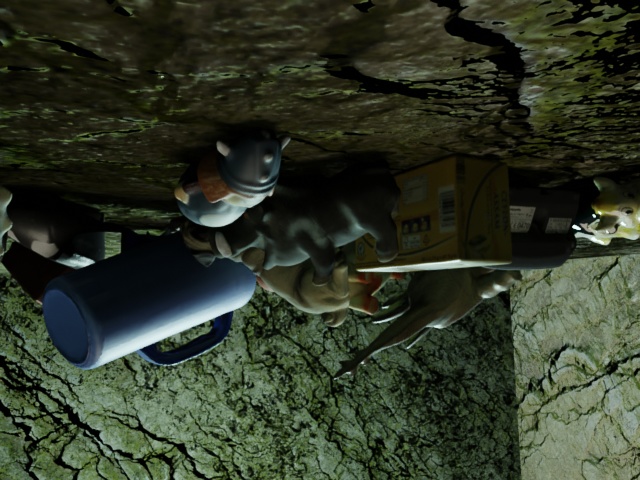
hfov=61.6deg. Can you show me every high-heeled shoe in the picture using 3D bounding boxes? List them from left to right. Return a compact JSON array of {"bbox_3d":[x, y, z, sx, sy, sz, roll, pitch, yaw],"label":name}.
[{"bbox_3d":[-0.332,-0.007,0.652,0.145,0.086,0.249,7,167,-34],"label":"high-heeled shoe"}]

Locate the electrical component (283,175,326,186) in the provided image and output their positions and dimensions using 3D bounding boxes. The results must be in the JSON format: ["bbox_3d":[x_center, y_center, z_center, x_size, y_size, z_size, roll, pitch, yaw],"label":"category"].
[{"bbox_3d":[-0.009,-0.039,0.564,0.102,0.045,0.078,-3,176,7],"label":"electrical component"}]

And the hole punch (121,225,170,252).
[{"bbox_3d":[-0.269,0.038,0.902,0.092,0.142,0.115,-9,165,1],"label":"hole punch"}]

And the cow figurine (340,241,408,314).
[{"bbox_3d":[0.061,0.028,0.799,0.127,0.085,0.195,6,-150,31],"label":"cow figurine"}]

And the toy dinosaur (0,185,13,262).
[{"bbox_3d":[-0.340,0.001,0.451,0.192,0.131,0.405,1,175,-15],"label":"toy dinosaur"}]

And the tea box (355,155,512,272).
[{"bbox_3d":[0.106,-0.018,0.544,0.068,0.098,0.170,3,175,-27],"label":"tea box"}]

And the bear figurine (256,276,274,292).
[{"bbox_3d":[-0.054,0.027,1.058,0.120,0.132,0.196,0,157,-37],"label":"bear figurine"}]

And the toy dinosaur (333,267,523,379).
[{"bbox_3d":[0.176,0.068,0.753,0.198,0.105,0.471,-47,163,30],"label":"toy dinosaur"}]

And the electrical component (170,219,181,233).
[{"bbox_3d":[-0.199,-0.021,0.831,0.094,0.021,0.063,-4,174,33],"label":"electrical component"}]

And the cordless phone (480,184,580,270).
[{"bbox_3d":[0.187,-0.030,0.627,0.146,0.088,0.184,1,-167,-26],"label":"cordless phone"}]

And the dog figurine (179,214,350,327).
[{"bbox_3d":[-0.066,0.029,0.653,0.191,0.172,0.121,-9,164,-3],"label":"dog figurine"}]

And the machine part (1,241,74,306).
[{"bbox_3d":[-0.384,0.078,0.857,0.202,0.087,0.200,29,161,34],"label":"machine part"}]

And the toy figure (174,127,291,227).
[{"bbox_3d":[-0.070,-0.046,0.423,0.064,0.057,0.154,-42,-166,-28],"label":"toy figure"}]

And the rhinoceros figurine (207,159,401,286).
[{"bbox_3d":[-0.016,-0.016,0.497,0.190,0.073,0.112,-15,136,24],"label":"rhinoceros figurine"}]

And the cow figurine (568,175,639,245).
[{"bbox_3d":[0.315,-0.036,0.612,0.098,0.068,0.167,4,174,2],"label":"cow figurine"}]
